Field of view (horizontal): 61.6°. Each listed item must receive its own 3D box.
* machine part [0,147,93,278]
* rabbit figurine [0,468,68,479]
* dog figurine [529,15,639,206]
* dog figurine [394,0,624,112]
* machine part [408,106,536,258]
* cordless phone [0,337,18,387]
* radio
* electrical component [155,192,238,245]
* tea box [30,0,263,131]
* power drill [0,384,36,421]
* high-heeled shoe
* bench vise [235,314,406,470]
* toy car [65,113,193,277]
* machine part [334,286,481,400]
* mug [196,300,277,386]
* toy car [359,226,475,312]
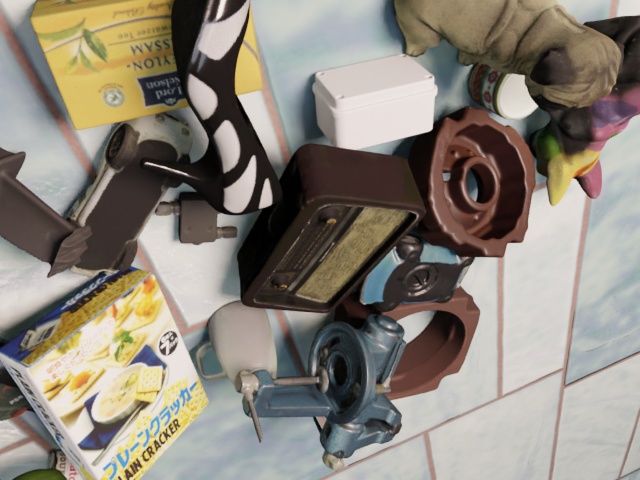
[{"bbox_3d":[-0.278,-0.029,0.498,0.139,0.039,0.084,41,99,-1],"label":"machine part"},{"bbox_3d":[-0.403,0.317,0.648,0.170,0.159,0.121,1,117,-6],"label":"rabbit figurine"},{"bbox_3d":[0.327,-0.141,0.621,0.108,0.192,0.219,-12,113,-22],"label":"dog figurine"},{"bbox_3d":[0.164,-0.198,0.493,0.172,0.191,0.121,2,123,-22],"label":"dog figurine"},{"bbox_3d":[0.177,-0.064,0.632,0.179,0.056,0.179,3,84,-31],"label":"machine part"},{"bbox_3d":[-0.356,0.079,0.527,0.184,0.089,0.146,30,110,-25],"label":"cordless phone"},{"bbox_3d":[-0.001,-0.002,0.600,0.131,0.073,0.229,7,142,-26],"label":"radio"},{"bbox_3d":[-0.138,-0.023,0.607,0.094,0.021,0.063,-2,126,-22],"label":"electrical component"},{"bbox_3d":[-0.143,-0.168,0.466,0.170,0.068,0.098,-18,130,-11],"label":"tea box"},{"bbox_3d":[-0.336,0.207,0.666,0.232,0.086,0.207,-40,123,5],"label":"power drill"},{"bbox_3d":[-0.055,-0.124,0.443,0.145,0.086,0.248,7,128,-34],"label":"high-heeled shoe"},{"bbox_3d":[0.001,0.189,0.656,0.240,0.129,0.223,8,121,-35],"label":"bench vise"},{"bbox_3d":[-0.200,-0.042,0.545,0.073,0.056,0.201,21,116,-40],"label":"toy car"},{"bbox_3d":[0.121,0.141,0.798,0.201,0.087,0.201,-7,128,-18],"label":"machine part"},{"bbox_3d":[-0.106,0.145,0.690,0.110,0.107,0.080,-24,129,-7],"label":"mug"},{"bbox_3d":[0.114,0.022,0.692,0.161,0.103,0.109,-2,128,-26],"label":"toy car"}]
